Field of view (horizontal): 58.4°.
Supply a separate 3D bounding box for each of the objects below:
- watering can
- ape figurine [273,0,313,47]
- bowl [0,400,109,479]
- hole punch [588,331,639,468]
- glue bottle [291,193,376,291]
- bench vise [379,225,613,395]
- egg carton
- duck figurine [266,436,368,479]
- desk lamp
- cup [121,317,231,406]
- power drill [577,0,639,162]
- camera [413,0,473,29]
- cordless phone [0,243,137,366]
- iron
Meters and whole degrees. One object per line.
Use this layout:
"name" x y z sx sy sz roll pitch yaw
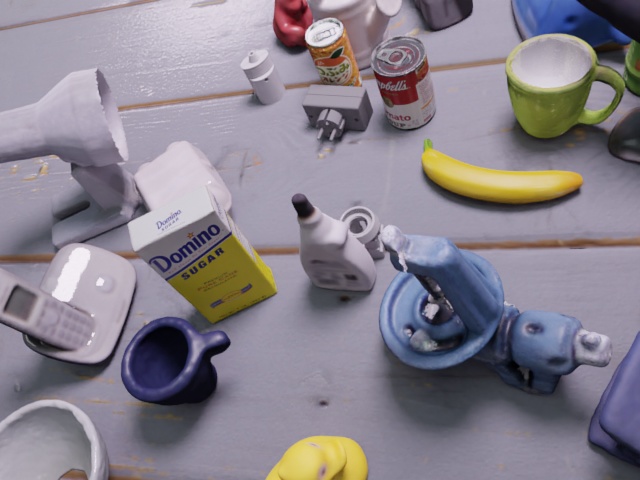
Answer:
"watering can" 0.037 -0.336 0.780 0.172 0.194 0.101 11 65 25
"ape figurine" -0.043 -0.348 0.877 0.076 0.092 0.078 17 68 27
"bowl" -0.289 0.262 0.611 0.167 0.075 0.167 -9 58 14
"hole punch" 0.291 0.139 0.472 0.100 0.091 0.109 25 71 30
"glue bottle" 0.006 0.002 0.603 0.078 0.173 0.037 4 62 21
"bench vise" 0.139 0.050 0.500 0.207 0.220 0.121 -4 59 17
"egg carton" -0.183 -0.064 0.772 0.107 0.070 0.150 -37 56 -4
"duck figurine" -0.012 0.218 0.534 0.104 0.086 0.077 -27 55 3
"desk lamp" -0.327 -0.106 0.759 0.203 0.214 0.117 -24 56 5
"cup" -0.140 0.136 0.622 0.117 0.095 0.091 -22 56 6
"power drill" 0.348 -0.161 0.559 0.228 0.209 0.076 27 72 30
"camera" 0.192 -0.401 0.822 0.136 0.101 0.143 -19 56 8
"cordless phone" -0.311 0.057 0.674 0.094 0.185 0.147 -2 60 18
"iron" 0.302 -0.349 0.727 0.118 0.142 0.258 -17 56 9
